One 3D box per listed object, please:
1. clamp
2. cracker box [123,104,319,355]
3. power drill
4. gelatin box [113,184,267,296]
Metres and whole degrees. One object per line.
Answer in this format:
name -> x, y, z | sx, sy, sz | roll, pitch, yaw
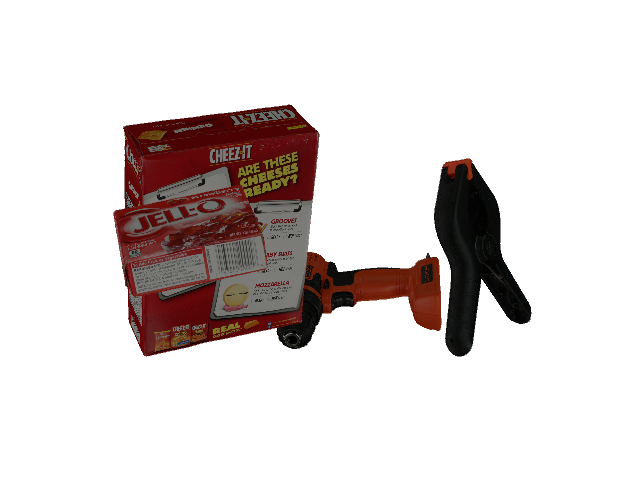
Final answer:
clamp -> 0.133, 0.017, 0.949 | 0.039, 0.171, 0.120 | -12, 13, 38
cracker box -> -0.095, -0.010, 0.985 | 0.164, 0.214, 0.072 | -10, 36, -23
power drill -> 0.046, 0.068, 1.235 | 0.188, 0.057, 0.184 | 1, 27, 6
gelatin box -> -0.085, -0.002, 0.685 | 0.089, 0.030, 0.073 | -12, 30, -9
